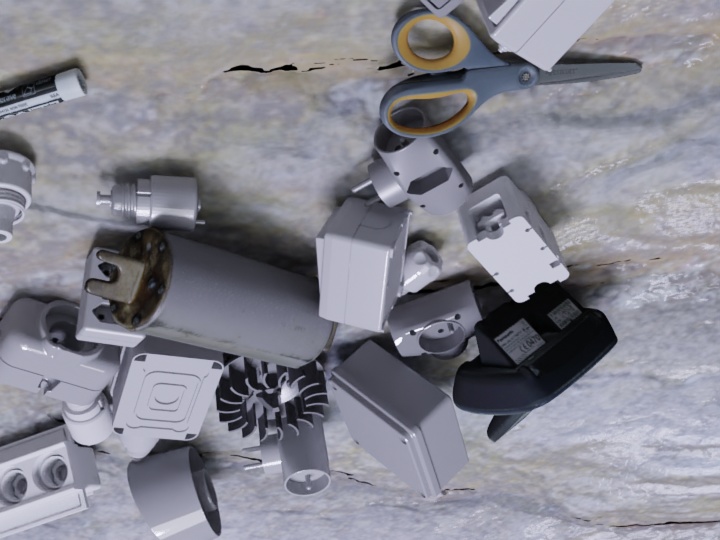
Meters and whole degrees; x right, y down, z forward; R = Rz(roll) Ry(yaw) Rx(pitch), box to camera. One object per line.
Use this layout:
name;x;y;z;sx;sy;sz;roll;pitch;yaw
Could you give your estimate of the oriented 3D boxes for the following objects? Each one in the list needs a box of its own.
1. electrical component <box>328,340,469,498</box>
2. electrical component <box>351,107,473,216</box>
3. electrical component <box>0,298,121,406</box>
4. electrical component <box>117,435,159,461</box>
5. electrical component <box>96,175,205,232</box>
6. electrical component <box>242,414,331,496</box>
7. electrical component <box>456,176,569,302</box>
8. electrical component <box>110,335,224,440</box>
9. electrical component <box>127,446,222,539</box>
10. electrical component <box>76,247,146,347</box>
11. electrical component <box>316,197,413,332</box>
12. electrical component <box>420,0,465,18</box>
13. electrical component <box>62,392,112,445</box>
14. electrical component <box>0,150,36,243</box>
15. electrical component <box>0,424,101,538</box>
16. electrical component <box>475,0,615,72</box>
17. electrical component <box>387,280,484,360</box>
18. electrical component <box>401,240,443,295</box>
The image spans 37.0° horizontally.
electrical component;0.035;0.133;0.962;0.056;0.109;0.108;-41;140;-20
electrical component;0.032;-0.072;0.801;0.079;0.043;0.077;-28;134;16
electrical component;-0.246;0.064;0.875;0.095;0.053;0.059;23;127;-31
electrical component;-0.201;0.147;0.980;0.040;0.040;0.078;2;135;-14
electrical component;-0.153;-0.050;0.787;0.078;0.040;0.040;2;135;-14
electrical component;-0.071;0.170;1.005;0.079;0.077;0.044;-10;137;-2
electrical component;0.120;-0.026;0.857;0.050;0.055;0.089;-30;133;19
electrical component;-0.165;0.087;0.913;0.078;0.057;0.113;8;133;-19
electrical component;-0.172;0.217;1.019;0.064;0.099;0.099;-20;136;-1
electrical component;-0.196;0.026;0.845;0.047;0.065;0.077;10;161;-21
electrical component;0.000;0.000;0.836;0.061;0.061;0.096;13;125;11
electrical component;0.048;-0.202;0.656;0.062;0.061;0.096;-36;131;24
electrical component;-0.242;0.120;0.943;0.040;0.040;0.078;-9;137;-3
electrical component;-0.251;-0.049;0.748;0.048;0.062;0.048;-7;152;-4
electrical component;-0.307;0.199;0.989;0.121;0.078;0.063;-20;165;9
electrical component;0.115;-0.180;0.693;0.061;0.061;0.096;22;127;-31
electrical component;0.072;0.053;0.937;0.077;0.044;0.079;-20;137;9
electrical component;0.037;0.004;0.887;0.035;0.035;0.061;30;125;-35
